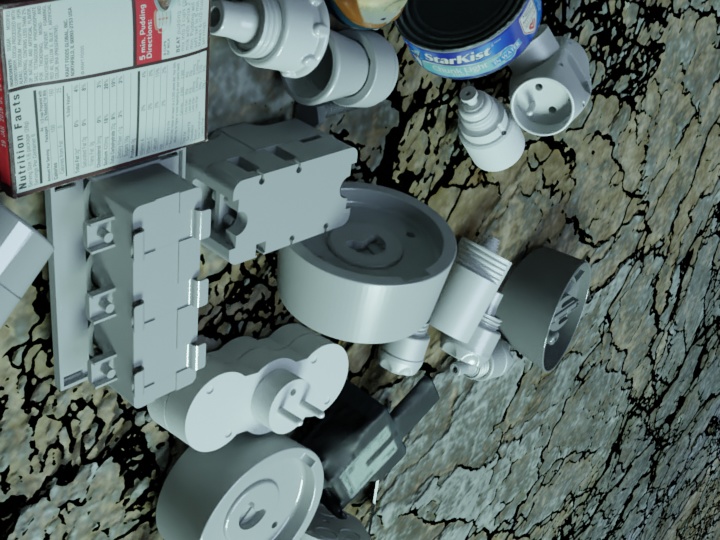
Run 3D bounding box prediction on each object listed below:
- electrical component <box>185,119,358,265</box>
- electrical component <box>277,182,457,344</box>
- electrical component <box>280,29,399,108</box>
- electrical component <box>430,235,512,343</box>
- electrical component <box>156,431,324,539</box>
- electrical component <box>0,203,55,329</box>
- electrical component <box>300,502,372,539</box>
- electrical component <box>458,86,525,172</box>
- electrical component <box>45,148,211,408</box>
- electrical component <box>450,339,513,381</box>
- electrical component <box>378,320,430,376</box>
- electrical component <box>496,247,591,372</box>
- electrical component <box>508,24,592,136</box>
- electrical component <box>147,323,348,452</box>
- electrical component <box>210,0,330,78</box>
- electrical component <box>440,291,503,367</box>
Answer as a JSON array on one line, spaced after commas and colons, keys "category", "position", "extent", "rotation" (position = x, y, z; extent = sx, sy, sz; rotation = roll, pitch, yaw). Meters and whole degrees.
[{"category": "electrical component", "position": [-0.054, -0.047, 0.594], "extent": [0.089, 0.056, 0.050], "rotation": [-22, 132, -41]}, {"category": "electrical component", "position": [0.000, 0.000, 0.659], "extent": [0.108, 0.108, 0.060], "rotation": [-24, 139, -40]}, {"category": "electrical component", "position": [-0.011, -0.115, 0.608], "extent": [0.055, 0.045, 0.045], "rotation": [-8, 121, -50]}, {"category": "electrical component", "position": [0.083, 0.011, 0.824], "extent": [0.043, 0.043, 0.081], "rotation": [23, 97, -56]}, {"category": "electrical component", "position": [-0.083, 0.147, 0.702], "extent": [0.108, 0.060, 0.108], "rotation": [-31, 137, -35]}, {"category": "electrical component", "position": [-0.171, -0.006, 0.481], "extent": [0.047, 0.055, 0.055], "rotation": [-55, 146, -12]}, {"category": "electrical component", "position": [-0.033, 0.208, 0.797], "extent": [0.080, 0.080, 0.051], "rotation": [8, 104, -54]}, {"category": "electrical component", "position": [0.087, -0.101, 0.747], "extent": [0.040, 0.040, 0.078], "rotation": [-54, 145, -8]}, {"category": "electrical component", "position": [-0.115, 0.004, 0.550], "extent": [0.079, 0.063, 0.121], "rotation": [-24, 133, -40]}, {"category": "electrical component", "position": [0.099, 0.077, 0.904], "extent": [0.061, 0.035, 0.035], "rotation": [-12, 125, -44]}, {"category": "electrical component", "position": [0.036, 0.046, 0.800], "extent": [0.035, 0.035, 0.061], "rotation": [-1, 114, -51]}, {"category": "electrical component", "position": [0.162, 0.032, 0.922], "extent": [0.099, 0.064, 0.099], "rotation": [-31, 137, -34]}, {"category": "electrical component", "position": [0.124, -0.144, 0.748], "extent": [0.079, 0.043, 0.077], "rotation": [55, 33, -19]}, {"category": "electrical component", "position": [-0.055, 0.078, 0.669], "extent": [0.138, 0.074, 0.052], "rotation": [-12, 119, -47]}, {"category": "electrical component", "position": [-0.050, -0.125, 0.552], "extent": [0.062, 0.048, 0.048], "rotation": [-1, 116, -44]}, {"category": "electrical component", "position": [0.094, 0.043, 0.863], "extent": [0.043, 0.043, 0.062], "rotation": [19, 99, -55]}]
